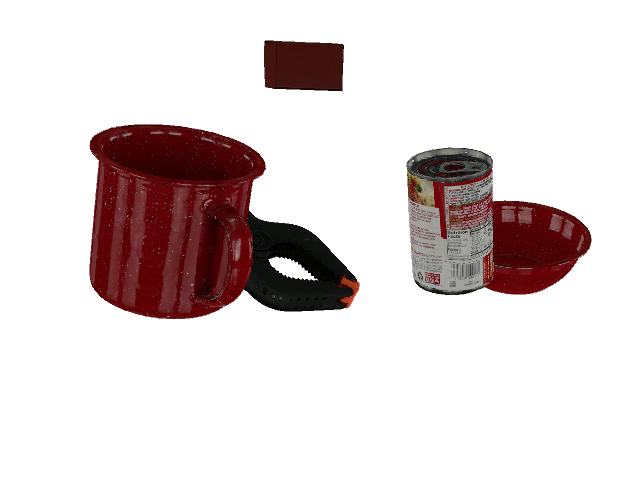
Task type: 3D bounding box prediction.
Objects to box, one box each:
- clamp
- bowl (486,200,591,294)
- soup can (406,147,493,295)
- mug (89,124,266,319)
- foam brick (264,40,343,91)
[{"bbox_3d":[-0.069,0.016,0.976,0.210,0.164,0.036,28,-42,3],"label":"clamp"},{"bbox_3d":[0.214,0.014,1.178,0.162,0.055,0.162,-1,28,0],"label":"bowl"},{"bbox_3d":[0.106,-0.015,0.859,0.068,0.102,0.068,-4,24,2],"label":"soup can"},{"bbox_3d":[-0.074,-0.005,0.570,0.093,0.081,0.117,-10,29,-40],"label":"mug"},{"bbox_3d":[-0.019,-0.189,1.158,0.078,0.051,0.053,0,11,-16],"label":"foam brick"}]
